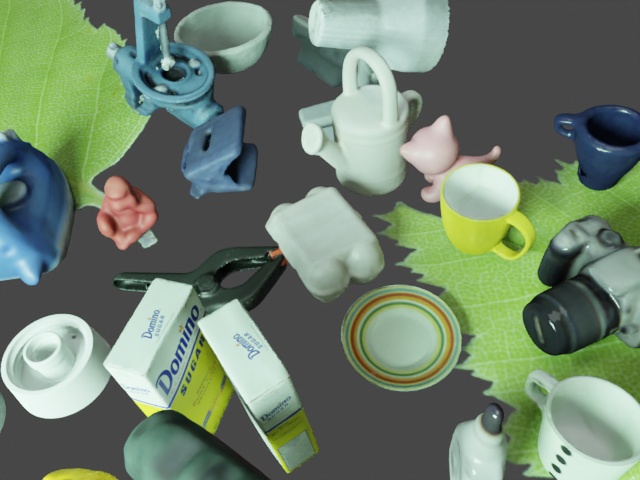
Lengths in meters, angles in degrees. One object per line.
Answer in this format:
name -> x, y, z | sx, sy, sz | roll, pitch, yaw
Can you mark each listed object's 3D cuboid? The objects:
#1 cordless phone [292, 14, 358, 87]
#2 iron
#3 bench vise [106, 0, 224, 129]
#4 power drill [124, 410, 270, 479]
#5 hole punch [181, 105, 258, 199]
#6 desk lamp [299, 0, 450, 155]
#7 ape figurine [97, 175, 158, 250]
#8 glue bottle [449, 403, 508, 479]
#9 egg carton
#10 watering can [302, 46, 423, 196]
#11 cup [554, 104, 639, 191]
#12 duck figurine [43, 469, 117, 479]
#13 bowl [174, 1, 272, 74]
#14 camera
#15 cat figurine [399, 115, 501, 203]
cordless phone -> 0.016, -0.357, 0.914 | 0.094, 0.185, 0.147 | -38, 57, -22
iron -> -0.406, -0.062, 0.749 | 0.118, 0.142, 0.258 | -9, 51, -1
bench vise -> -0.254, -0.268, 0.848 | 0.207, 0.220, 0.121 | 10, 53, 14
power drill -> -0.045, 0.227, 0.432 | 0.228, 0.209, 0.076 | 29, 59, 26
hole punch -> -0.145, -0.125, 0.804 | 0.101, 0.091, 0.108 | -4, 51, 3
desk lamp -> 0.068, -0.244, 0.798 | 0.203, 0.214, 0.117 | -16, 51, -7
ape figurine -> -0.257, -0.045, 0.751 | 0.078, 0.092, 0.076 | -8, 51, 0
glue bottle -> 0.134, 0.177, 0.475 | 0.037, 0.173, 0.078 | 0, 51, 7
egg carton -> 0.006, 0.002, 0.698 | 0.107, 0.069, 0.150 | -27, 53, -15
watering can -> 0.060, -0.152, 0.737 | 0.100, 0.194, 0.173 | 26, 58, 25
cup -> 0.354, -0.114, 0.738 | 0.117, 0.095, 0.092 | 20, 56, 21
duck figurine -> -0.222, 0.242, 0.518 | 0.104, 0.086, 0.078 | 27, 59, 25
bowl -> -0.160, -0.338, 0.989 | 0.167, 0.075, 0.167 | -3, 51, 4
camera -> 0.280, 0.052, 0.608 | 0.137, 0.101, 0.143 | -22, 52, -11
cat figurine -> 0.168, -0.105, 0.736 | 0.127, 0.118, 0.067 | 8, 52, 12
